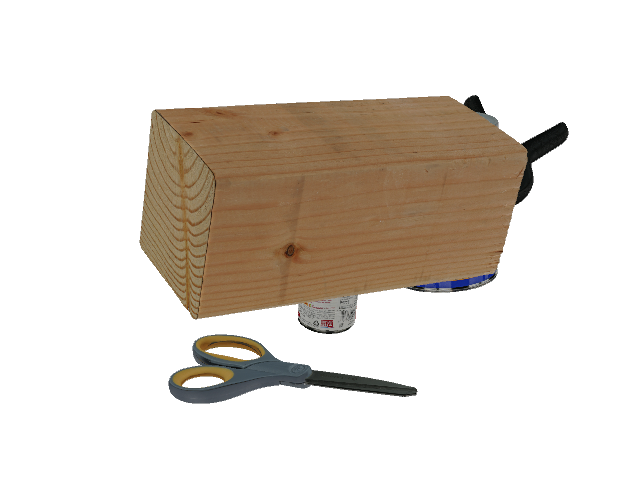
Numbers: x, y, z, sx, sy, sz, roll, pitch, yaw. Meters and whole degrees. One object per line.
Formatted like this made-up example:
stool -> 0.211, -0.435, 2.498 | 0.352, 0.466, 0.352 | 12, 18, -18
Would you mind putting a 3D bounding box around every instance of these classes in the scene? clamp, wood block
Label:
clamp -> 0.190, -0.094, 1.166 | 0.120, 0.039, 0.171 | 22, 49, 18
wood block -> 0.008, -0.026, 0.635 | 0.205, 0.091, 0.090 | -7, 32, -30

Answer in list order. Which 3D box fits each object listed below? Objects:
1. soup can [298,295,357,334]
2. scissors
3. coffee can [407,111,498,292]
soup can -> 0.011, 0.046, 1.205 | 0.068, 0.102, 0.068 | 4, 26, -2
scissors -> -0.035, 0.111, 0.818 | 0.202, 0.016, 0.096 | 13, 32, 39
coffee can -> 0.106, -0.037, 0.951 | 0.103, 0.140, 0.103 | -3, 19, 1
